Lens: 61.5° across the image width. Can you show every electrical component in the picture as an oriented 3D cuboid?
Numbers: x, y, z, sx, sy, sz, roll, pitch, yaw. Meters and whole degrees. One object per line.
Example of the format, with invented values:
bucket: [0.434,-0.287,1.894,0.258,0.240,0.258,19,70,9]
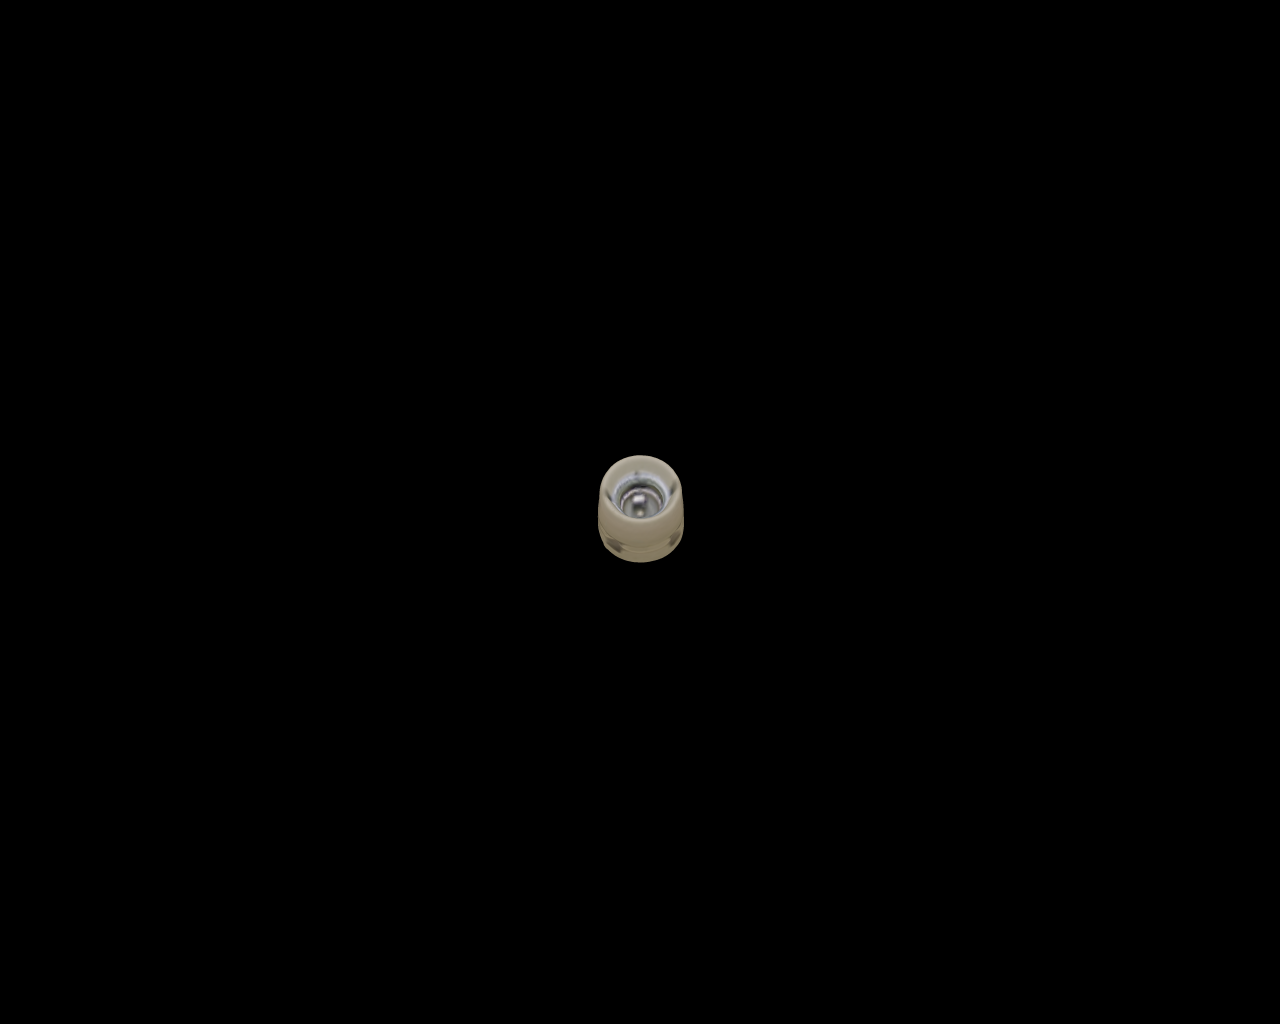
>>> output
electrical component: [0.001,-0.003,0.650,0.055,0.055,0.047,0,-31,0]
